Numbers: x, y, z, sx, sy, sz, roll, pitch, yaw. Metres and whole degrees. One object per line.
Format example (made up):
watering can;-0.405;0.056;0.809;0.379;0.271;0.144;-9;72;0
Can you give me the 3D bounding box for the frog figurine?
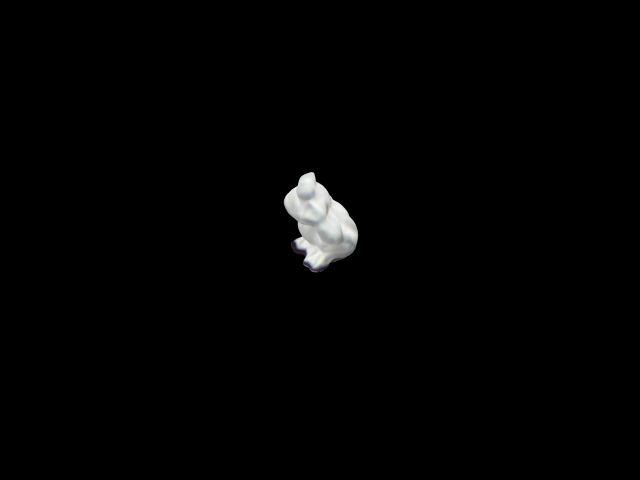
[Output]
frog figurine;0.003;-0.043;0.850;0.123;0.156;0.140;-1;29;-2
